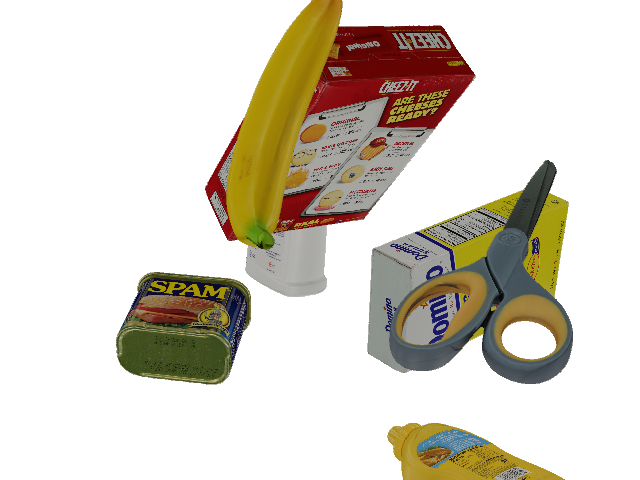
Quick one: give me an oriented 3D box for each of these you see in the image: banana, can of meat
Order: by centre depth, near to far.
[{"bbox_3d":[-0.025,-0.072,0.694,0.037,0.197,0.070,30,-30,-33],"label":"banana"},{"bbox_3d":[-0.116,0.075,0.909,0.102,0.057,0.084,5,30,5],"label":"can of meat"}]

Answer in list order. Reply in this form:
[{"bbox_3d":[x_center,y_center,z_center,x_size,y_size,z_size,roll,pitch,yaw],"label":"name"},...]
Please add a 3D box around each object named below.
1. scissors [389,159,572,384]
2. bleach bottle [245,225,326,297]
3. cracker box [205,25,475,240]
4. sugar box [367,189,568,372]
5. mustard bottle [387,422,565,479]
[{"bbox_3d":[0.113,0.014,0.563,0.096,0.016,0.201,23,42,32],"label":"scissors"},{"bbox_3d":[-0.029,-0.070,1.203,0.067,0.251,0.103,-9,23,-40],"label":"bleach bottle"},{"bbox_3d":[0.011,-0.096,0.951,0.163,0.072,0.214,-9,-30,-36],"label":"cracker box"},{"bbox_3d":[0.114,0.027,0.814,0.175,0.093,0.048,-23,36,-37],"label":"sugar box"},{"bbox_3d":[0.134,0.218,1.006,0.096,0.058,0.192,-15,24,-37],"label":"mustard bottle"}]
